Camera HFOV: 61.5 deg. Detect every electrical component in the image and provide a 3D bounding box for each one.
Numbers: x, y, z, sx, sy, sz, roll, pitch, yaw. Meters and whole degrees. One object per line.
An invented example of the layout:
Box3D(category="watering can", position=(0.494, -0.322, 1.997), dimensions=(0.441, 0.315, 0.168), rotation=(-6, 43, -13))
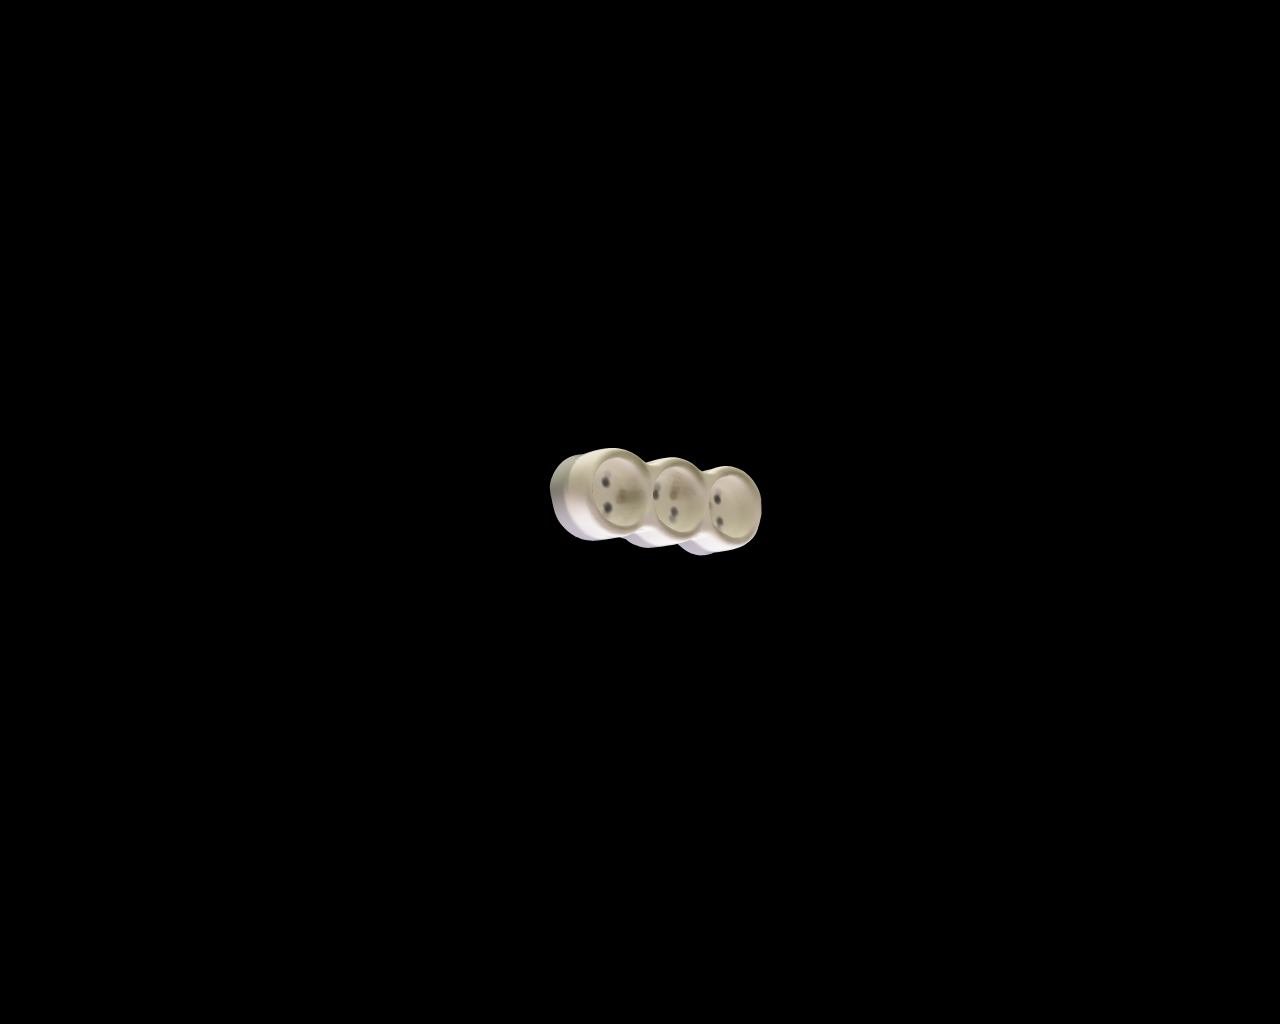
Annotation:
Box3D(category="electrical component", position=(0.001, -0.003, 0.650), dimensions=(0.138, 0.052, 0.073), rotation=(8, -13, -39))
